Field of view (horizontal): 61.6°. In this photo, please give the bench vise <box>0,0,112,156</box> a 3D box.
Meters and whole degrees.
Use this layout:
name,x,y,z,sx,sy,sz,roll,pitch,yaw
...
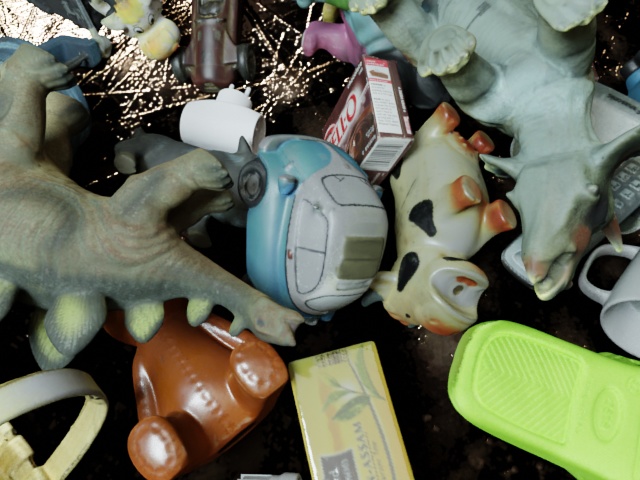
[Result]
name,x,y,z,sx,sy,sz,roll,pitch,yaw
bench vise,-0.314,-0.157,0.550,0.224,0.128,0.241,11,46,18

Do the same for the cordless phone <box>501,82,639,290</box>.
name,x,y,z,sx,sy,sz,roll,pitch,yaw
cordless phone,0.212,-0.047,0.479,0.184,0.088,0.147,-39,57,-7

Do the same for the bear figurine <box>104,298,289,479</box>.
name,x,y,z,sx,sy,sz,roll,pitch,yaw
bear figurine,-0.120,0.073,0.424,0.120,0.132,0.196,-34,74,-14

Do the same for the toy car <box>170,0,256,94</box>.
name,x,y,z,sx,sy,sz,roll,pitch,yaw
toy car,-0.113,-0.262,0.586,0.089,0.053,0.202,3,89,12

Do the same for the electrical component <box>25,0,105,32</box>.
name,x,y,z,sx,sy,sz,roll,pitch,yaw
electrical component,-0.288,-0.331,0.656,0.115,0.058,0.134,25,69,12

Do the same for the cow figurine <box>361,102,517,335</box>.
name,x,y,z,sx,sy,sz,roll,pitch,yaw
cow figurine,0.096,-0.009,0.461,0.085,0.127,0.195,24,46,-26

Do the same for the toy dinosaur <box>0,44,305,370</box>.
name,x,y,z,sx,sy,sz,roll,pitch,yaw
toy dinosaur,-0.226,-0.031,0.371,0.472,0.105,0.198,27,71,11

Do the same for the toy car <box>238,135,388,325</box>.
name,x,y,z,sx,sy,sz,roll,pitch,yaw
toy car,-0.001,-0.001,0.423,0.103,0.109,0.161,13,97,50

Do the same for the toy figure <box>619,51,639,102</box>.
name,x,y,z,sx,sy,sz,roll,pitch,yaw
toy figure,0.347,-0.103,0.504,0.089,0.082,0.180,-24,70,0

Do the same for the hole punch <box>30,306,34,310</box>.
name,x,y,z,sx,sy,sz,roll,pitch,yaw
hole punch,-0.260,-0.010,0.479,0.092,0.115,0.142,-40,70,-23

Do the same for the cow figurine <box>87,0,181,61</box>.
name,x,y,z,sx,sy,sz,roll,pitch,yaw
cow figurine,-0.212,-0.262,0.547,0.068,0.098,0.167,-43,78,5

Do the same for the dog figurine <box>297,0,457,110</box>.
name,x,y,z,sx,sy,sz,roll,pitch,yaw
dog figurine,0.095,-0.231,0.566,0.219,0.108,0.191,21,65,8

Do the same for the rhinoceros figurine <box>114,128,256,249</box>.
name,x,y,z,sx,sy,sz,roll,pitch,yaw
rhinoceros figurine,-0.095,-0.050,0.497,0.190,0.073,0.112,13,33,4

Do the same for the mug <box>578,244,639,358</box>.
name,x,y,z,sx,sy,sz,roll,pitch,yaw
mug,0.282,0.036,0.450,0.110,0.080,0.107,23,56,32

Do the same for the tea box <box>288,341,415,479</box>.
name,x,y,z,sx,sy,sz,roll,pitch,yaw
tea box,0.030,0.170,0.385,0.068,0.098,0.169,-13,67,-3

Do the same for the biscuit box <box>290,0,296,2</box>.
name,x,y,z,sx,sy,sz,roll,pitch,yaw
biscuit box,-0.112,-0.352,0.654,0.203,0.059,0.063,17,69,10

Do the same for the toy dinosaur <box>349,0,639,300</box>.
name,x,y,z,sx,sy,sz,roll,pitch,yaw
toy dinosaur,0.130,-0.154,0.428,0.131,0.192,0.405,-34,53,19
